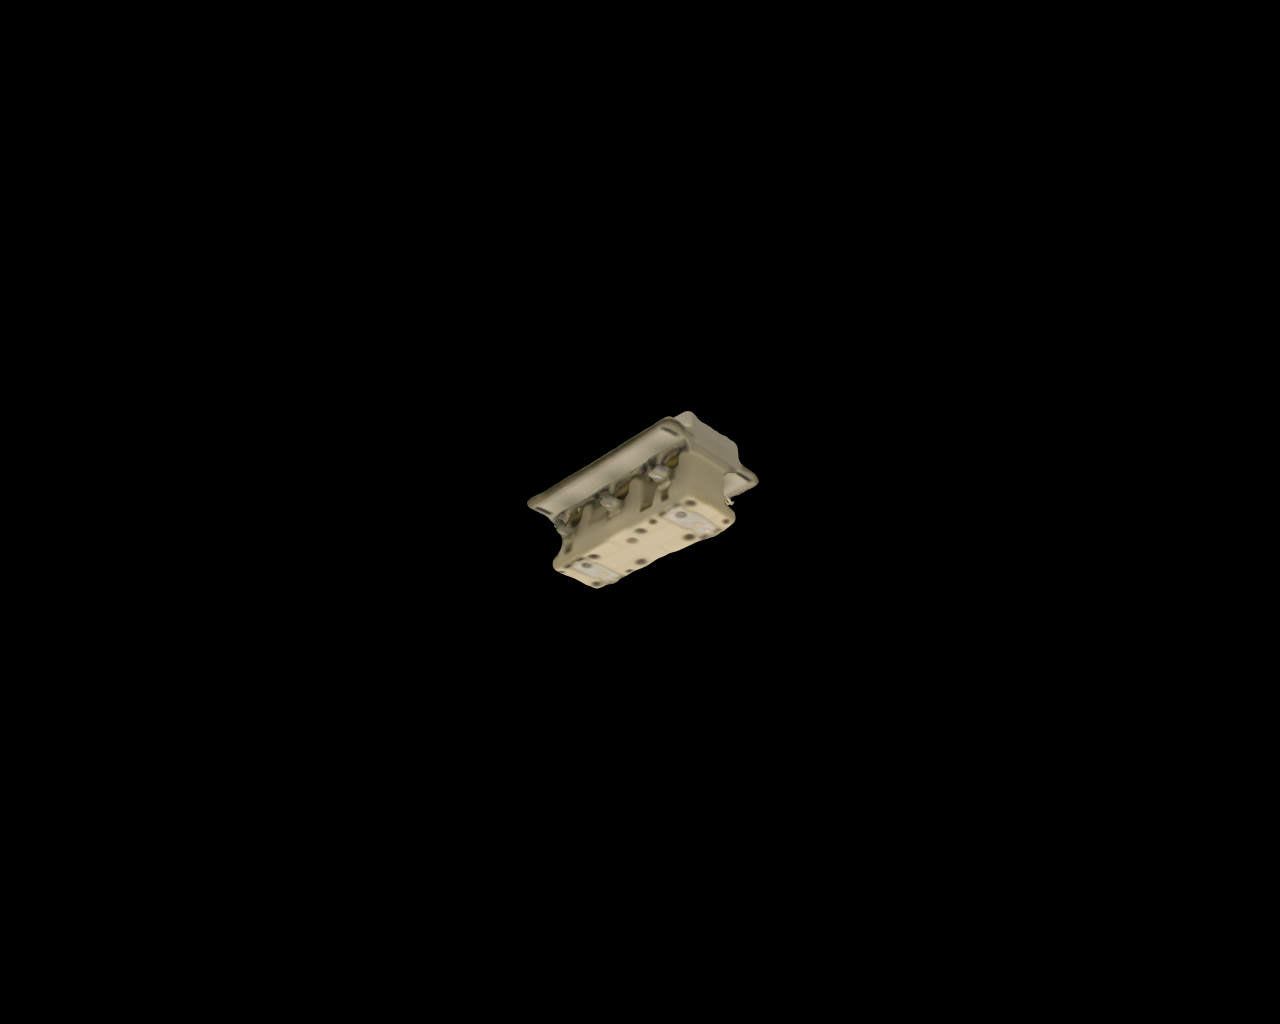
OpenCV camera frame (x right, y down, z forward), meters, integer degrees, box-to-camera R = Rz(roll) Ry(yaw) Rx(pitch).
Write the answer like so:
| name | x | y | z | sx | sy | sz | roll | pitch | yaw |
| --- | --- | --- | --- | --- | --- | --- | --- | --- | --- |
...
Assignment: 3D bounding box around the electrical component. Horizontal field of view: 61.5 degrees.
| name | x | y | z | sx | sy | sz | roll | pitch | yaw |
| --- | --- | --- | --- | --- | --- | --- | --- | --- | --- |
| electrical component | 0.001 | -0.003 | 0.650 | 0.121 | 0.063 | 0.078 | -27 | -42 | 36 |
